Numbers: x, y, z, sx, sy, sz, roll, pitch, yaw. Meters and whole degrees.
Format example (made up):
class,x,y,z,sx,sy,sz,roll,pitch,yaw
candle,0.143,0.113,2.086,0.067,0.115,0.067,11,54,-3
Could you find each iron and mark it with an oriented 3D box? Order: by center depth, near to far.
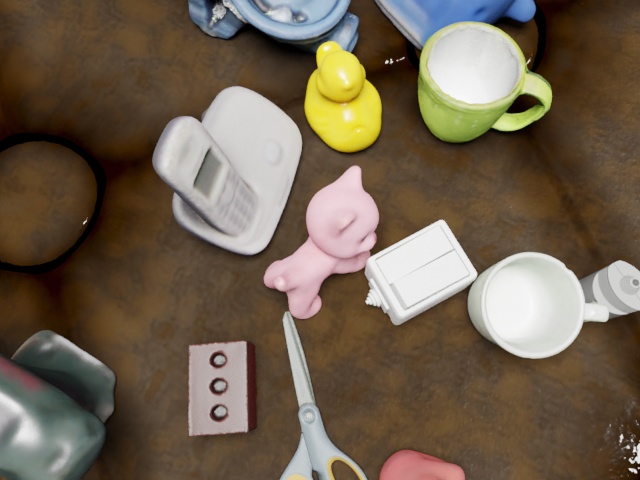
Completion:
class,x,y,z,sx,sy,sz,roll,pitch,yaw
iron,0.103,-0.308,0.572,0.119,0.141,0.258,-39,77,-8

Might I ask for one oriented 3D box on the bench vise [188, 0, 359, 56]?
class,x,y,z,sx,sy,sz,roll,pitch,yaw
bench vise,-0.066,-0.252,0.522,0.207,0.220,0.121,4,75,3

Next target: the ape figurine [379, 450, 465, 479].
class,x,y,z,sx,sy,sz,roll,pitch,yaw
ape figurine,0.084,0.207,0.458,0.078,0.092,0.076,-28,75,-6

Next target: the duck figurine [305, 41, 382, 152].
class,x,y,z,sx,sy,sz,roll,pitch,yaw
duck figurine,0.023,-0.143,0.559,0.077,0.086,0.104,-20,75,-3

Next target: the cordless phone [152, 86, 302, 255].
class,x,y,z,sx,sy,sz,roll,pitch,yaw
cordless phone,-0.079,-0.076,0.492,0.094,0.185,0.148,14,76,6

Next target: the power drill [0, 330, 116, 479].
class,x,y,z,sx,sy,sz,roll,pitch,yaw
power drill,-0.251,0.105,0.436,0.229,0.208,0.076,29,78,9

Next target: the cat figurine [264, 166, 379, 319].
class,x,y,z,sx,sy,sz,roll,pitch,yaw
cat figurine,0.005,0.002,0.503,0.067,0.118,0.128,42,80,12
